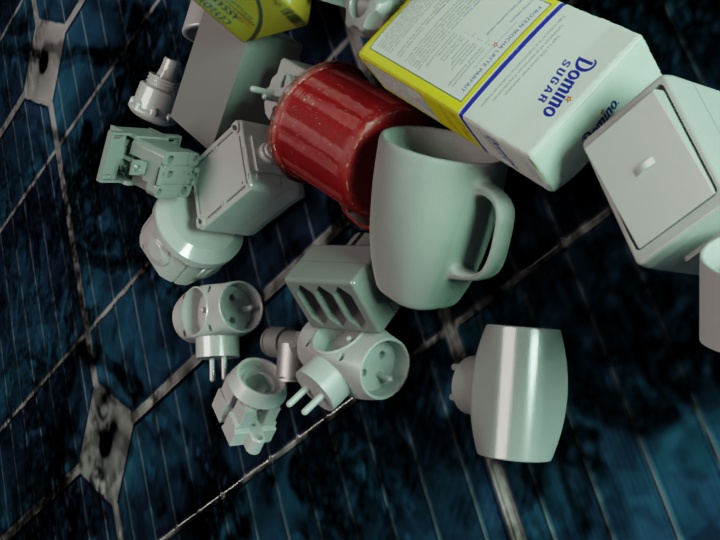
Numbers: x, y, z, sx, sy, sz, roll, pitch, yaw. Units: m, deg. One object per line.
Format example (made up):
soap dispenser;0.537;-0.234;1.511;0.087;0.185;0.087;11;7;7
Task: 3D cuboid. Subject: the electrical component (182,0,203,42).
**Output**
electrical component;-0.135;-0.240;0.966;0.044;0.044;0.065;-12;71;50

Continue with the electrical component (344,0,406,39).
electrical component;0.024;-0.177;0.740;0.043;0.062;0.043;-10;77;51

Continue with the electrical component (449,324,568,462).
electrical component;0.082;0.071;0.647;0.079;0.043;0.077;2;87;51

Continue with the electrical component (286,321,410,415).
electrical component;-0.018;0.071;0.751;0.077;0.079;0.044;17;142;51

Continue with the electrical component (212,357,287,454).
electrical component;-0.086;0.103;0.853;0.066;0.048;0.055;58;136;38

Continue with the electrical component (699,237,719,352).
electrical component;0.199;0.011;0.471;0.099;0.099;0.064;14;102;51

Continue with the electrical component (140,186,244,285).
electrical component;-0.144;-0.031;0.917;0.051;0.080;0.080;-42;54;46

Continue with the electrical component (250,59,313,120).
electrical component;-0.046;-0.127;0.810;0.083;0.076;0.047;38;114;47

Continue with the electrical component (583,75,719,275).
electrical component;0.164;-0.042;0.547;0.062;0.061;0.096;-43;54;40

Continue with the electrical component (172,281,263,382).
electrical component;-0.120;0.054;0.902;0.077;0.044;0.079;-15;74;50

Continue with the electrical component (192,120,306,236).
electrical component;-0.085;-0.075;0.863;0.096;0.061;0.061;-33;60;45

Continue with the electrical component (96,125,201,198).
electrical component;-0.167;-0.085;0.861;0.064;0.081;0.042;26;108;27

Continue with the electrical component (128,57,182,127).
electrical component;-0.188;-0.170;1.021;0.048;0.048;0.062;36;105;48

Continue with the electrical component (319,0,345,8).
electrical component;-0.001;-0.235;0.796;0.064;0.042;0.081;26;106;48

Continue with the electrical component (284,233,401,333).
electrical component;0.000;0.000;0.749;0.066;0.047;0.076;2;42;41
